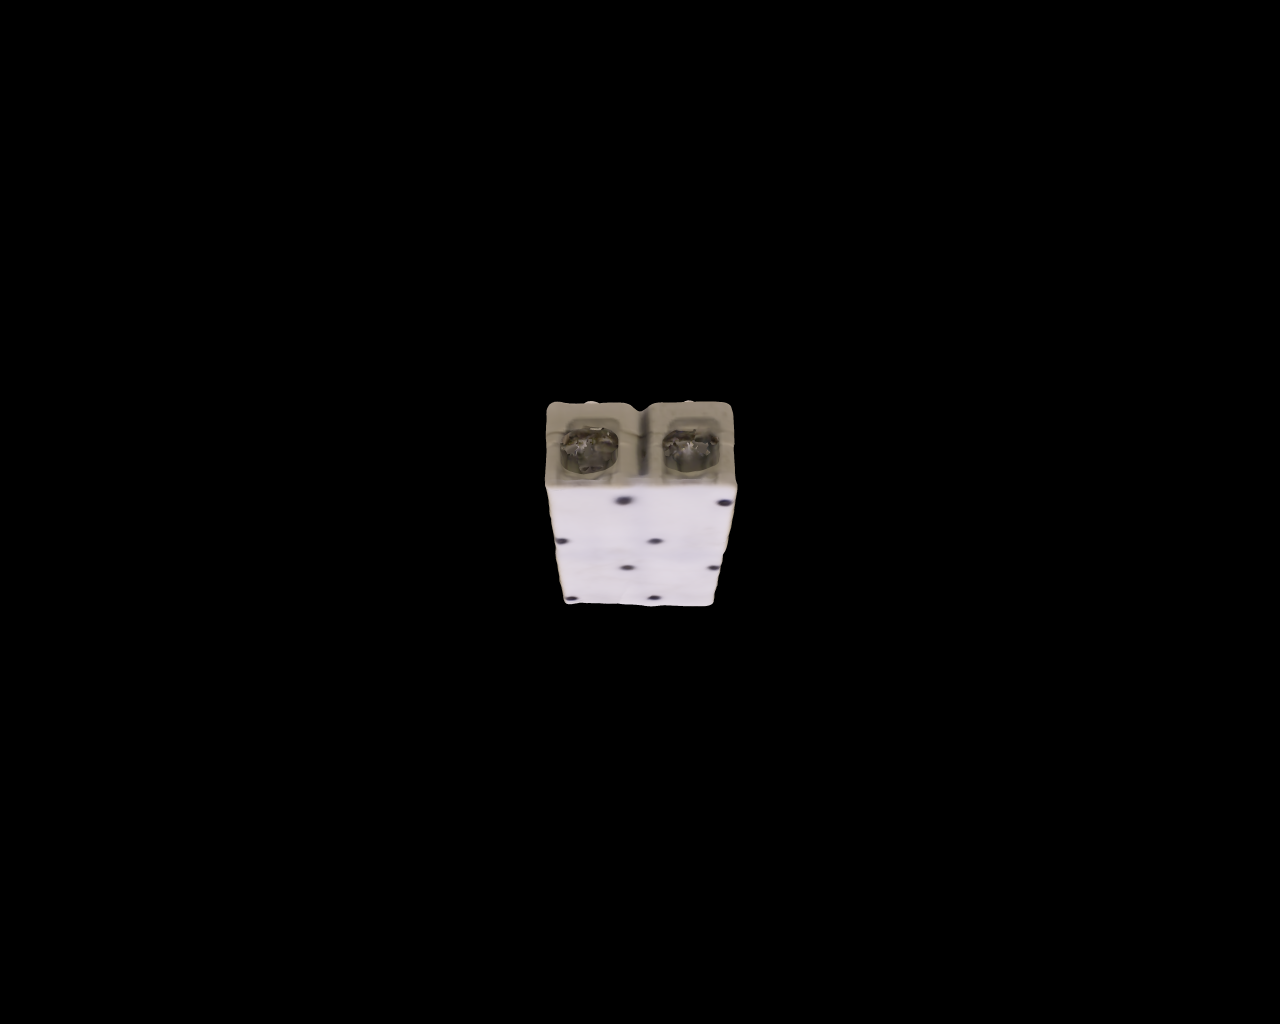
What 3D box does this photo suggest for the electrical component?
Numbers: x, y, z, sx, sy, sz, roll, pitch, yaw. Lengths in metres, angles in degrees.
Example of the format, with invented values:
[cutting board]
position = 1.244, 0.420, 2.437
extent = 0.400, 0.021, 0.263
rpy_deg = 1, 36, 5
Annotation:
[electrical component]
position = 0.001, -0.003, 0.650
extent = 0.105, 0.060, 0.186
rpy_deg = 0, -25, 0
